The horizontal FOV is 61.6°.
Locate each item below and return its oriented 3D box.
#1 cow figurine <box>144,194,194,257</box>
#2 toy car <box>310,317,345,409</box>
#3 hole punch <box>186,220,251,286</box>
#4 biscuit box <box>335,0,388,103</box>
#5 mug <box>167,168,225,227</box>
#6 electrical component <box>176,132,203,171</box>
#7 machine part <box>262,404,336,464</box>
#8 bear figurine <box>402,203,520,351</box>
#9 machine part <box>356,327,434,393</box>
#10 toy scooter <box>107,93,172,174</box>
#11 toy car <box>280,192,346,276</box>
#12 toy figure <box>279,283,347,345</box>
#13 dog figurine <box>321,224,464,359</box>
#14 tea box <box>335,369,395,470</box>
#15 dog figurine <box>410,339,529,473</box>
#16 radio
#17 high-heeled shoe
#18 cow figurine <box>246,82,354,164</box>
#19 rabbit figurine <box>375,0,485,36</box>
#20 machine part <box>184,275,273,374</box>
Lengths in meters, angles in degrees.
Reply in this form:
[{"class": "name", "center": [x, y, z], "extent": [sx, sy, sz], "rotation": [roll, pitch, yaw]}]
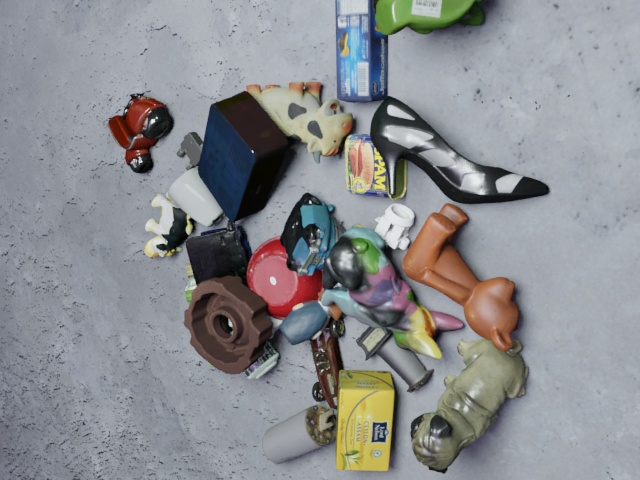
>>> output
[{"class": "cow figurine", "center": [-0.319, -0.018, 1.154], "extent": [0.098, 0.068, 0.167], "rotation": [34, 121, 15]}, {"class": "toy car", "center": [0.013, 0.230, 1.012], "extent": [0.089, 0.053, 0.202], "rotation": [-4, 101, 32]}, {"class": "hole punch", "center": [-0.194, 0.031, 1.082], "extent": [0.116, 0.092, 0.142], "rotation": [-10, 96, 6]}, {"class": "biscuit box", "center": [0.064, -0.310, 0.808], "extent": [0.059, 0.063, 0.202], "rotation": [8, 109, 31]}, {"class": "mug", "center": [-0.229, -0.087, 1.071], "extent": [0.109, 0.081, 0.107], "rotation": [-41, 89, 13]}, {"class": "electrical component", "center": [-0.253, -0.185, 1.084], "extent": [0.094, 0.021, 0.063], "rotation": [-40, 80, 36]}, {"class": "machine part", "center": [-0.044, 0.388, 1.069], "extent": [0.243, 0.079, 0.079], "rotation": [-41, 80, 41]}, {"class": "bear figurine", "center": [0.221, 0.055, 0.778], "extent": [0.196, 0.120, 0.131], "rotation": [36, 117, 18]}, {"class": "machine part", "center": [0.129, 0.201, 0.934], "extent": [0.139, 0.039, 0.084], "rotation": [42, 114, 19]}, {"class": "toy scooter", "center": [-0.388, -0.240, 1.129], "extent": [0.135, 0.075, 0.184], "rotation": [49, 129, 13]}, {"class": "toy car", "center": [-0.002, -0.003, 0.915], "extent": [0.103, 0.162, 0.109], "rotation": [18, 117, -21]}, {"class": "toy figure", "center": [0.001, 0.125, 0.952], "extent": [0.058, 0.154, 0.064], "rotation": [39, 159, 59]}, {"class": "dog figurine", "center": [0.118, 0.093, 0.854], "extent": [0.219, 0.108, 0.191], "rotation": [29, 144, 21]}, {"class": "tea box", "center": [0.078, 0.322, 0.961], "extent": [0.098, 0.068, 0.169], "rotation": [0, 107, 1]}, {"class": "dog figurine", "center": [0.221, 0.235, 0.786], "extent": [0.121, 0.190, 0.172], "rotation": [26, 116, 25]}, {"class": "radio", "center": [-0.143, -0.140, 0.941], "extent": [0.131, 0.073, 0.229], "rotation": [53, 149, 12]}, {"class": "high-heeled shoe", "center": [0.195, -0.128, 0.759], "extent": [0.249, 0.086, 0.145], "rotation": [3, 87, 3]}, {"class": "cow figurine", "center": [-0.032, -0.198, 0.893], "extent": [0.195, 0.085, 0.127], "rotation": [11, 112, 35]}, {"class": "rabbit figurine", "center": [0.140, -0.333, 0.709], "extent": [0.159, 0.170, 0.121], "rotation": [-6, 107, -7]}, {"class": "machine part", "center": [-0.169, 0.154, 0.987], "extent": [0.180, 0.056, 0.179], "rotation": [8, 105, 29]}]
